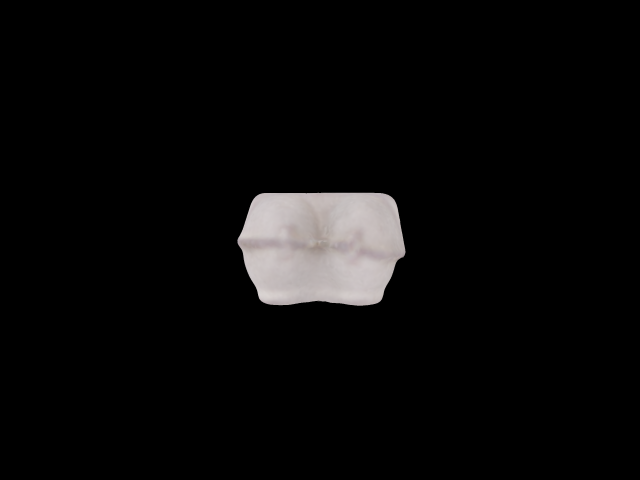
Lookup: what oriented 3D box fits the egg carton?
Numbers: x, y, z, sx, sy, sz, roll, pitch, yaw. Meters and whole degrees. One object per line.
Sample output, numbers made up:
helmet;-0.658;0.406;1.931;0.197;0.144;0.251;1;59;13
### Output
egg carton;0.004;0.001;0.400;0.107;0.069;0.150;0;4;0
